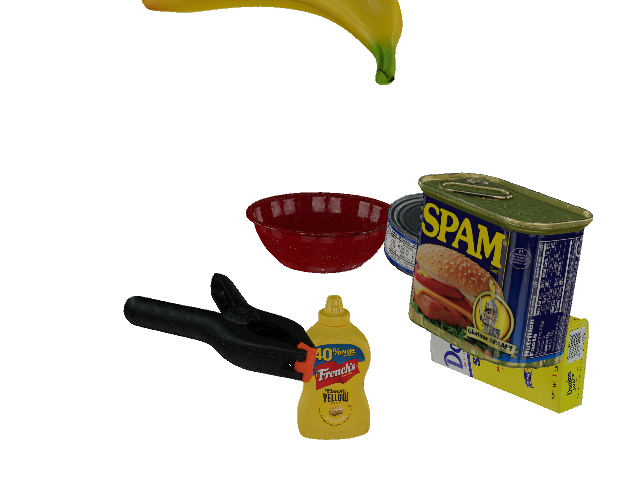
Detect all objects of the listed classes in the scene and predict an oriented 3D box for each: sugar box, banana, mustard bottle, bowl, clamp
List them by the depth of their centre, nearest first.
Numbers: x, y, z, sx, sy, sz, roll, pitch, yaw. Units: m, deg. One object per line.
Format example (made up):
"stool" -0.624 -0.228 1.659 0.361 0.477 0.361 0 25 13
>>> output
"banana" -0.023 -0.149 0.646 0.198 0.069 0.037 22 -31 32
"clamp" -0.068 0.071 0.910 0.172 0.039 0.120 22 29 24
"sugar box" 0.193 0.106 1.114 0.048 0.093 0.177 -12 20 -42
"bowl" 0.002 -0.005 1.126 0.162 0.055 0.162 1 17 0
"mustard bottle" 0.018 0.164 1.400 0.096 0.192 0.058 -1 16 -4

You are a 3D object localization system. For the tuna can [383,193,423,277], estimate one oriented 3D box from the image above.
"tuna can" 0.091 -0.002 0.794 0.086 0.034 0.086 5 29 -3

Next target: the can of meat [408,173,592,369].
"can of meat" 0.095 0.015 0.592 0.057 0.084 0.102 -6 20 -32
